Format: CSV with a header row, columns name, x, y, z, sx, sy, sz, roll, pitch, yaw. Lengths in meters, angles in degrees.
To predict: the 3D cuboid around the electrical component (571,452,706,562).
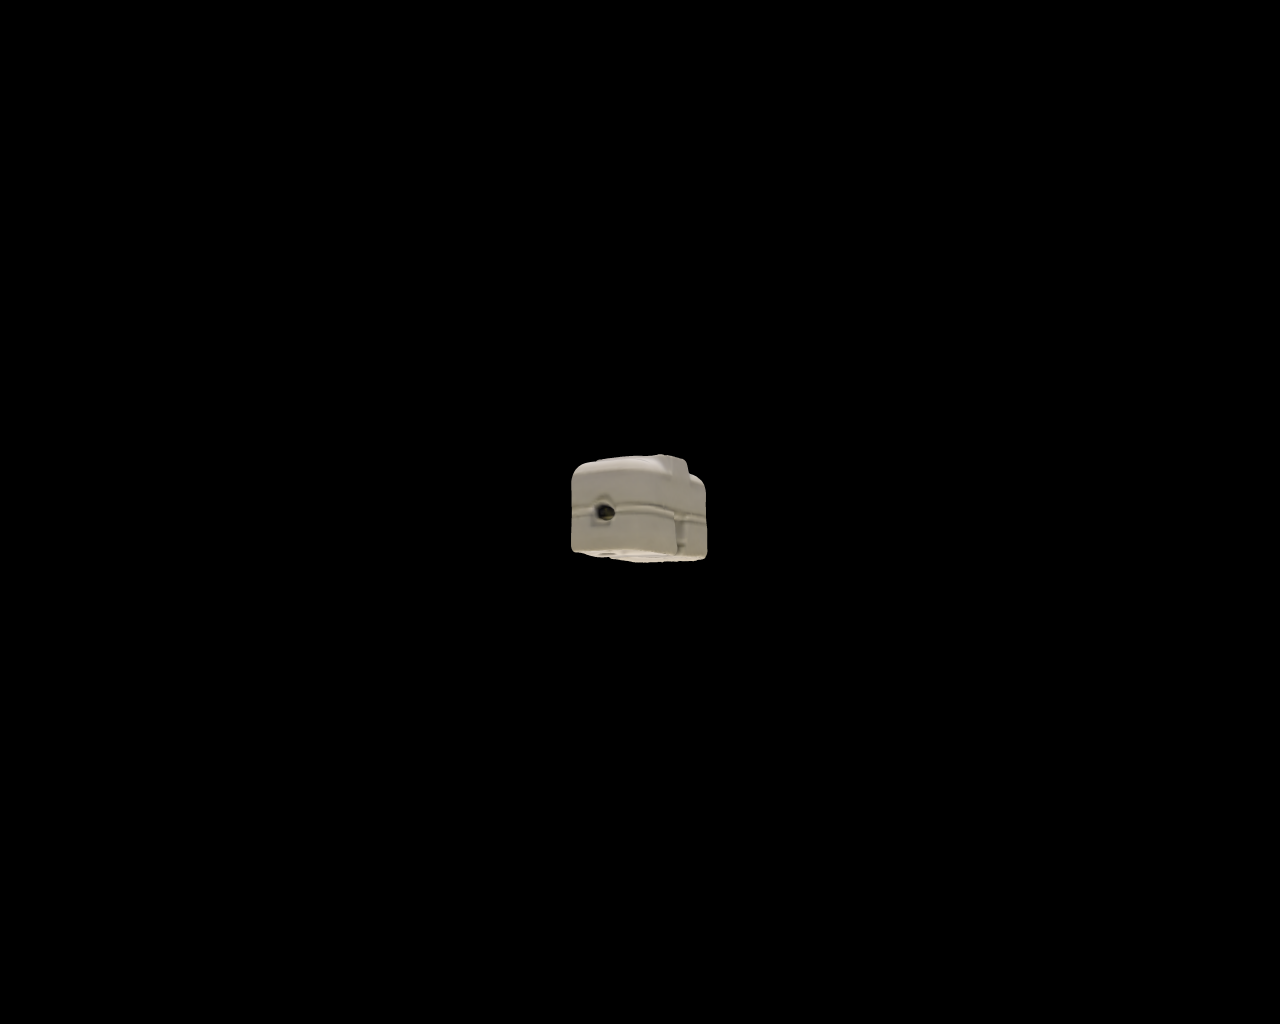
name,x,y,z,sx,sy,sz,roll,pitch,yaw
electrical component,0.001,-0.003,0.650,0.054,0.059,0.095,-4,-8,28
